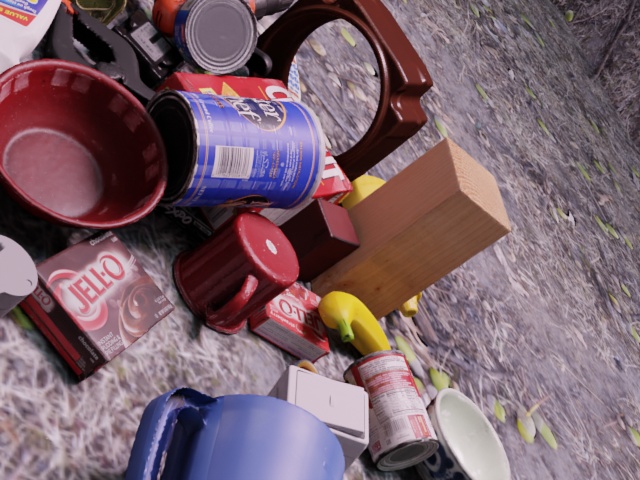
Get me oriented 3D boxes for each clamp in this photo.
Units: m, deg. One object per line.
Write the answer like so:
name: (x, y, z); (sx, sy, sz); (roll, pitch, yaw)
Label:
clamp: (-0.195, -0.147, 1.022); (0.164, 0.036, 0.210); (-5, 56, -39)
clamp: (-0.115, -0.236, 1.249); (0.120, 0.039, 0.171); (9, 38, -7)

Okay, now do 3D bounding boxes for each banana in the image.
banana: (0.034, 0.091, 1.096); (0.197, 0.037, 0.069); (39, 32, -67)

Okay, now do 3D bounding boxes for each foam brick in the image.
foam brick: (-0.007, 0.001, 1.137); (0.051, 0.078, 0.053); (19, 43, -51)

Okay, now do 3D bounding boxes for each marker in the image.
marker: (-0.140, -0.027, 1.016); (0.121, 0.020, 0.020); (40, 28, -26)

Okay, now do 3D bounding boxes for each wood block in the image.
wood block: (0.093, -0.004, 1.161); (0.090, 0.206, 0.091); (35, 31, -34)

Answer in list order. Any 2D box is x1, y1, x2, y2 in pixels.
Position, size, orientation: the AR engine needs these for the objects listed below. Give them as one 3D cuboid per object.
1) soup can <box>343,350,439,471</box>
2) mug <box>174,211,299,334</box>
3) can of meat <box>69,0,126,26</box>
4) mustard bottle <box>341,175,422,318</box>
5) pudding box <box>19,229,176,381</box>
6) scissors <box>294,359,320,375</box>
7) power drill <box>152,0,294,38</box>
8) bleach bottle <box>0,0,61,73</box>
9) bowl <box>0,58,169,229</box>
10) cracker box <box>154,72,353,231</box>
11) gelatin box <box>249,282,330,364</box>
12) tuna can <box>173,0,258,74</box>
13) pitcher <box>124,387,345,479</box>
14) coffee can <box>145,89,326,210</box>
soup can: (0.070, 0.170, 1.064); (0.068, 0.069, 0.102); (21, 41, -48)
mug: (-0.076, 0.033, 0.975); (0.093, 0.082, 0.117); (45, 26, -17)
can of meat: (-0.249, -0.284, 1.118); (0.102, 0.058, 0.084); (39, 26, -28)
mustard bottle: (0.083, 0.013, 1.300); (0.096, 0.058, 0.191); (28, 35, -43)
pudding box: (-0.176, 0.047, 0.836); (0.090, 0.039, 0.113); (52, 25, -2)
scissors: (0.005, 0.196, 0.979); (0.096, 0.016, 0.202); (32, 32, -32)
power drill: (-0.143, -0.305, 1.214); (0.184, 0.057, 0.188); (-20, 53, -37)
bleach bottle: (-0.281, -0.206, 0.957); (0.102, 0.068, 0.251); (36, 33, -31)
bowl: (-0.209, -0.068, 0.879); (0.161, 0.055, 0.162); (20, 51, -27)
cracker box: (-0.073, -0.096, 1.148); (0.164, 0.072, 0.213); (57, 28, 11)
gelatin box: (-0.031, 0.073, 1.059); (0.089, 0.030, 0.073); (34, 31, -34)
tuna can: (-0.111, -0.220, 1.126); (0.086, 0.086, 0.034); (34, -8, -34)
pitcher: (-0.067, 0.221, 0.701); (0.149, 0.145, 0.242); (13, 36, -1)
coffee can: (-0.080, -0.079, 0.963); (0.140, 0.103, 0.103); (0, 56, -39)
